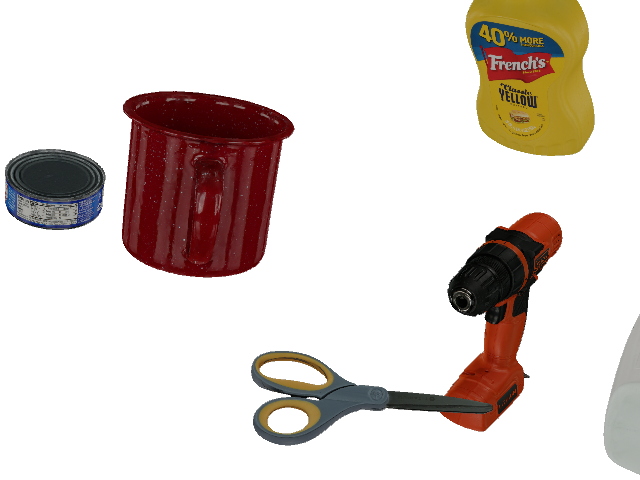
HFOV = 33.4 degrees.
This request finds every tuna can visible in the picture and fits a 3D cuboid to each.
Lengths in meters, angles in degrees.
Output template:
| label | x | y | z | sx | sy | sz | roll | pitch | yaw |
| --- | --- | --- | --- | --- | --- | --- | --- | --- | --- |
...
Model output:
| label | x | y | z | sx | sy | sz | roll | pitch | yaw |
| --- | --- | --- | --- | --- | --- | --- | --- | --- | --- |
| tuna can | -0.233 | -0.045 | 0.939 | 0.086 | 0.034 | 0.086 | 8 | 32 | -6 |

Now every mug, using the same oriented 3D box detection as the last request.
| label | x | y | z | sx | sy | sz | roll | pitch | yaw |
| --- | --- | --- | --- | --- | --- | --- | --- | --- | --- |
| mug | -0.064 | -0.027 | 0.581 | 0.093 | 0.081 | 0.117 | 5 | 21 | -13 |

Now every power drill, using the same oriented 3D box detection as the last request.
| label | x | y | z | sx | sy | sz | roll | pitch | yaw |
| --- | --- | --- | --- | --- | --- | --- | --- | --- | --- |
| power drill | 0.159 | 0.080 | 0.985 | 0.057 | 0.188 | 0.184 | 24 | 32 | 27 |

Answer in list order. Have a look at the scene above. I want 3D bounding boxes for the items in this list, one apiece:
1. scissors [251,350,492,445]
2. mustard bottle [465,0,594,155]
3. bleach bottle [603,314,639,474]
| label | x | y | z | sx | sy | sz | roll | pitch | yaw |
| --- | --- | --- | --- | --- | --- | --- | --- | --- | --- |
| scissors | 0.033 | 0.142 | 0.872 | 0.202 | 0.096 | 0.016 | 16 | -41 | 11 |
| mustard bottle | 0.164 | -0.154 | 0.846 | 0.096 | 0.058 | 0.191 | 20 | -33 | 30 |
| bleach bottle | 0.264 | 0.080 | 0.735 | 0.103 | 0.068 | 0.250 | 11 | 22 | 21 |
